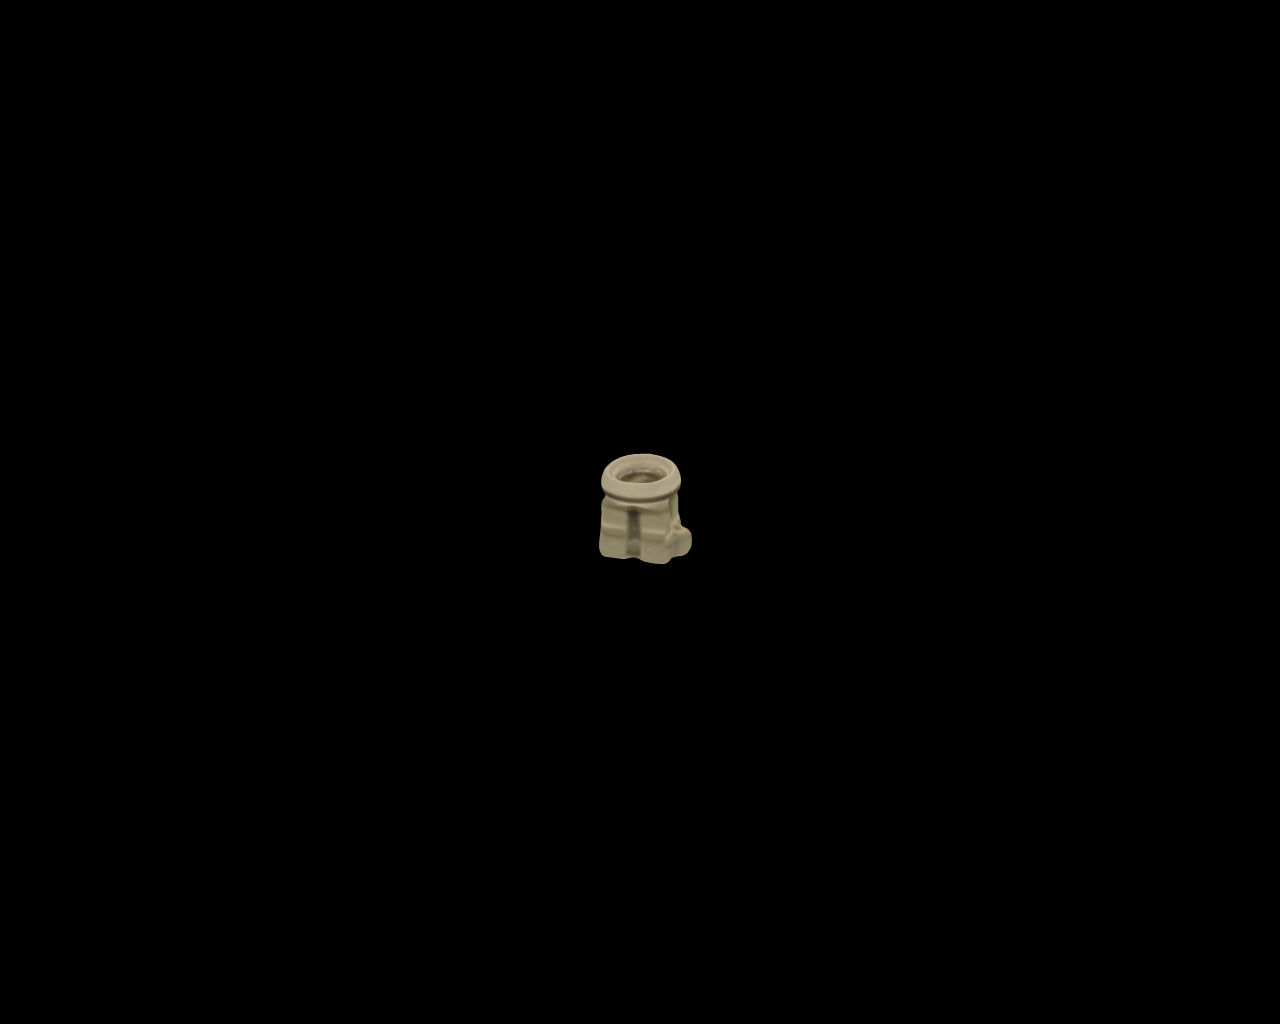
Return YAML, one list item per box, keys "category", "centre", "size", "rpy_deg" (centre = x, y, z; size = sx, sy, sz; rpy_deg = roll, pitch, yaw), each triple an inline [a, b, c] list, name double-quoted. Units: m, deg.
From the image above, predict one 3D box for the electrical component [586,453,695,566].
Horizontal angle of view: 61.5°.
- category: "electrical component"
  centre: [0.001, -0.003, 0.650]
  size: [0.066, 0.055, 0.048]
  rpy_deg: [6, 28, 12]
